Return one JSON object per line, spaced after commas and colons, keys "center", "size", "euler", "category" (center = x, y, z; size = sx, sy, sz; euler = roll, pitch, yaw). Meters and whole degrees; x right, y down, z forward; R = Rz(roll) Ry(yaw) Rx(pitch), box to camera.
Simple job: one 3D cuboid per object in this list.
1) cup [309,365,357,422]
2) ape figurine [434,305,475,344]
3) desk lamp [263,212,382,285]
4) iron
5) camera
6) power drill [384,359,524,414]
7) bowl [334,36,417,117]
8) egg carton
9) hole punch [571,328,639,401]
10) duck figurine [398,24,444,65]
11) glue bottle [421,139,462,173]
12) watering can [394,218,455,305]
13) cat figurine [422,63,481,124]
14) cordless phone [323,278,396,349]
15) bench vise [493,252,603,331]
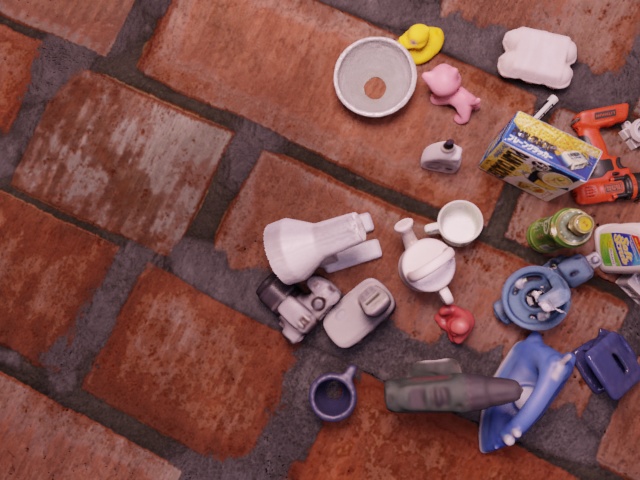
{"center": [0.034, 0.287, 1.113], "size": [0.091, 0.095, 0.118], "euler": [34, 88, 6], "category": "cup"}
{"center": [0.265, 0.163, 1.110], "size": [0.076, 0.092, 0.078], "euler": [-3, 85, 4], "category": "ape figurine"}
{"center": [0.010, 0.004, 1.080], "size": [0.203, 0.213, 0.118], "euler": [-18, 84, 2], "category": "desk lamp"}
{"center": [0.382, 0.303, 1.065], "size": [0.118, 0.141, 0.258], "euler": [32, 88, 6], "category": "iron"}
{"center": [-0.049, 0.115, 1.131], "size": [0.137, 0.101, 0.143], "euler": [41, 89, 6], "category": "camera"}
{"center": [0.230, 0.267, 1.045], "size": [0.229, 0.208, 0.076], "euler": [-7, 84, 3], "category": "power drill"}
{"center": [0.112, -0.323, 1.171], "size": [0.167, 0.075, 0.167], "euler": [0, 85, 4], "category": "bowl"}
{"center": [0.437, -0.366, 1.155], "size": [0.150, 0.069, 0.107], "euler": [14, 86, 5], "category": "egg carton"}
{"center": [0.550, 0.233, 1.085], "size": [0.101, 0.091, 0.108], "euler": [-32, 84, 1], "category": "hole punch"}
{"center": [0.204, -0.410, 1.167], "size": [0.104, 0.086, 0.077], "euler": [-19, 84, 2], "category": "duck figurine"}
{"center": [0.239, -0.166, 1.099], "size": [0.078, 0.173, 0.037], "euler": [13, 86, 5], "category": "glue bottle"}
{"center": [0.196, 0.042, 1.074], "size": [0.173, 0.194, 0.101], "euler": [37, 88, 6], "category": "watering can"}
{"center": [0.264, -0.300, 1.137], "size": [0.127, 0.118, 0.067], "euler": [37, 88, 6], "category": "cat figurine"}
{"center": [0.075, 0.141, 1.078], "size": [0.147, 0.185, 0.094], "euler": [-45, 83, -1], "category": "cordless phone"}
{"center": [0.420, 0.078, 1.043], "size": [0.121, 0.220, 0.207], "euler": [39, 89, 7], "category": "bench vise"}
